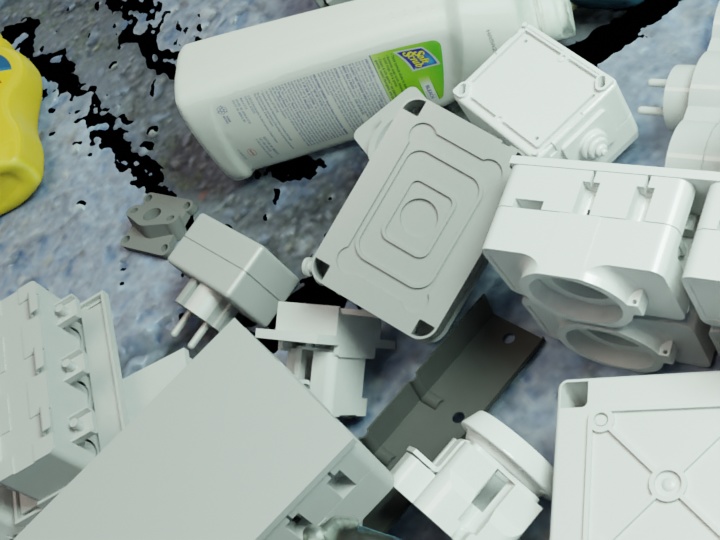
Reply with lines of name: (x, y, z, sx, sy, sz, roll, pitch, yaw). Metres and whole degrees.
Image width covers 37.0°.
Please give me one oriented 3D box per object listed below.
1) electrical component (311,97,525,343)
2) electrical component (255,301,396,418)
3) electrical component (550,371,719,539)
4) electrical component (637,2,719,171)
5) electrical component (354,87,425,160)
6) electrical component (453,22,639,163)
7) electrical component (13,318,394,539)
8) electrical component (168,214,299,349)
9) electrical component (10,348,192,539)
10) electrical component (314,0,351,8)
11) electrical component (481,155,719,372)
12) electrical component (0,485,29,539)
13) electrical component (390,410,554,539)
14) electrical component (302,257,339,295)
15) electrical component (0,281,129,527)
electrical component: (0.035, -0.025, 0.577, 0.078, 0.057, 0.113, 31, 91, 10)
electrical component: (-0.019, 0.052, 0.608, 0.042, 0.081, 0.063, 4, 87, 34)
electrical component: (0.145, 0.104, 0.483, 0.109, 0.056, 0.108, -7, 59, 28)
electrical component: (0.188, -0.092, 0.581, 0.074, 0.052, 0.138, 10, 68, 35)
electrical component: (0.041, -0.063, 0.649, 0.050, 0.055, 0.089, -39, 50, 5)
electrical component: (0.112, -0.085, 0.616, 0.062, 0.061, 0.096, -44, 49, 1)
electrical component: (-0.085, 0.130, 0.517, 0.186, 0.060, 0.105, -45, 47, -6)
electrical component: (-0.092, 0.015, 0.687, 0.066, 0.047, 0.076, 28, 78, 39)
electrical component: (-0.158, 0.140, 0.641, 0.186, 0.060, 0.105, -27, 51, 15)
electrical component: (0.003, -0.228, 0.770, 0.096, 0.061, 0.061, -25, 52, 16)
electrical component: (0.162, 0.007, 0.500, 0.186, 0.105, 0.060, 9, 68, 35)
electrical component: (-0.238, 0.114, 0.623, 0.062, 0.061, 0.096, -30, 50, 13)
electrical component: (0.060, 0.107, 0.527, 0.078, 0.058, 0.057, 42, 82, 0)
electrical component: (0.000, 0.000, 0.646, 0.078, 0.040, 0.040, 3, 64, 33)
electrical component: (-0.177, 0.071, 0.612, 0.079, 0.063, 0.121, -30, 51, 12)
